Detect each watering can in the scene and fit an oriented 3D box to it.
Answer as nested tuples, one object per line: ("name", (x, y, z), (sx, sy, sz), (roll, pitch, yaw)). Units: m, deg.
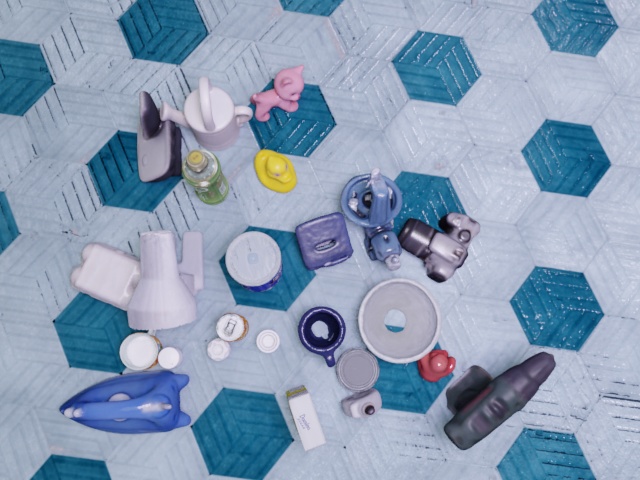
("watering can", (-0.226, -0.252, 1.140), (0.173, 0.194, 0.101), (-25, 82, -6))

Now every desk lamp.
("desk lamp", (-0.287, 0.068, 1.073), (0.118, 0.213, 0.203), (-3, 81, -3))

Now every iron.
("iron", (-0.378, 0.312, 1.064), (0.258, 0.141, 0.119), (-5, 81, -4))

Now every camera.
("camera", (0.236, -0.003, 1.168), (0.137, 0.101, 0.143), (30, 80, 3))

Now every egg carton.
("egg carton", (-0.413, 0.071, 1.139), (0.150, 0.069, 0.107), (22, 80, 1))

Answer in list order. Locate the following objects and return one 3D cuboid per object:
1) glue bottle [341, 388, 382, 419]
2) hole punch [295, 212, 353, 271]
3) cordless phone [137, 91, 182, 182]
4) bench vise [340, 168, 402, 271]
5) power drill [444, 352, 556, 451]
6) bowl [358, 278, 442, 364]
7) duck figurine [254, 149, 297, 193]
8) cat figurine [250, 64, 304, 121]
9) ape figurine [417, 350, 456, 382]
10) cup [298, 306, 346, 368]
("glue bottle", (0.084, 0.311, 1.071), (0.078, 0.173, 0.037), (-18, 81, -5))
("hole punch", (0.011, 0.004, 1.161), (0.108, 0.091, 0.101), (-19, 82, -6))
("cordless phone", (-0.334, -0.202, 1.130), (0.094, 0.185, 0.147), (-7, 81, -4))
("bench vise", (0.124, -0.053, 1.111), (0.121, 0.219, 0.207), (-36, 84, -8))
("power drill", (0.316, 0.289, 1.068), (0.230, 0.208, 0.075), (-42, 84, -8))
("bowl", (0.155, 0.163, 1.150), (0.167, 0.074, 0.167), (1, 80, -3))
("duck figurine", (-0.093, -0.150, 1.184), (0.077, 0.086, 0.104), (-43, 85, -8))
("cat figurine", (-0.085, -0.312, 1.196), (0.128, 0.117, 0.067), (-22, 82, -6))
("ape figurine", (0.230, 0.244, 1.131), (0.078, 0.092, 0.076), (35, 81, 4))
("cup", (0.006, 0.191, 1.127), (0.092, 0.095, 0.118), (-16, 81, -5))
